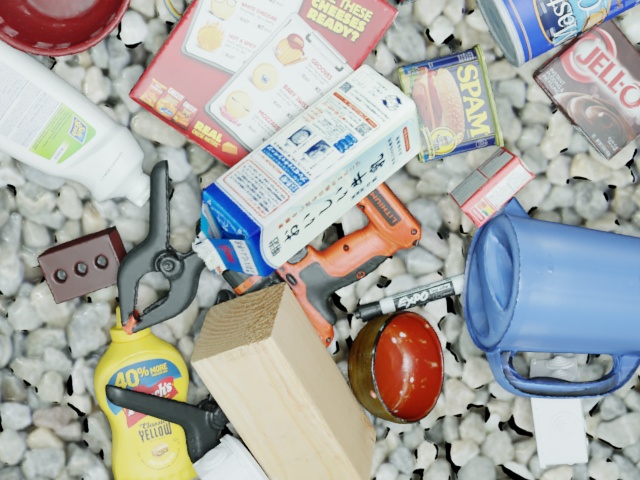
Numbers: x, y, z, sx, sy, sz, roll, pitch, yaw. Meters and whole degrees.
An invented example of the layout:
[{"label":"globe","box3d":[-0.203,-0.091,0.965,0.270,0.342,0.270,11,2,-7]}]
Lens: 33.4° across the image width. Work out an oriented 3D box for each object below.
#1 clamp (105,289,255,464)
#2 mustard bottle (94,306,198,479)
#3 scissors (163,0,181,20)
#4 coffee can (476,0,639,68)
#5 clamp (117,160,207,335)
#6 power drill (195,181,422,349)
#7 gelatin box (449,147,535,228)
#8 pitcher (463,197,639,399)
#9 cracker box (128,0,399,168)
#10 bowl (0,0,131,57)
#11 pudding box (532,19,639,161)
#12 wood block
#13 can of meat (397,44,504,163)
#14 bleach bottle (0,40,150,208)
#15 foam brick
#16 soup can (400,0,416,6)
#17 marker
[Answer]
[{"label":"clamp","box3d":[-0.117,0.176,1.082,0.164,0.036,0.210,-33,115,-27]},{"label":"mustard bottle","box3d":[-0.180,0.159,1.096,0.096,0.058,0.191,-14,100,-16]},{"label":"scissors","box3d":[-0.118,-0.312,1.028,0.096,0.016,0.202,0,101,-1]},{"label":"coffee can","box3d":[0.224,-0.239,0.998,0.140,0.103,0.103,-27,100,5]},{"label":"clamp","box3d":[-0.150,0.010,1.032,0.120,0.039,0.171,41,96,-3]},{"label":"power drill","box3d":[-0.007,0.001,1.070,0.188,0.057,0.184,-40,100,10]},{"label":"gelatin box","box3d":[0.167,-0.052,1.041,0.073,0.089,0.030,-43,98,8]},{"label":"pitcher","box3d":[0.269,0.062,1.029,0.242,0.145,0.149,7,123,-13]},{"label":"cracker box","box3d":[-0.056,-0.180,1.019,0.164,0.072,0.214,34,98,-15]},{"label":"bowl","box3d":[-0.252,-0.257,1.018,0.162,0.055,0.162,0,101,0]},{"label":"pudding box","box3d":[0.279,-0.149,1.048,0.090,0.039,0.113,-41,99,7]},{"label":"wood block","box3d":[-0.031,0.156,1.046,0.090,0.090,0.206,-19,118,20]},{"label":"can of meat","box3d":[0.126,-0.132,1.043,0.084,0.057,0.102,-13,100,5]},{"label":"bleach bottle","box3d":[-0.274,-0.111,1.045,0.250,0.068,0.103,37,100,-9]},{"label":"foam brick","box3d":[-0.236,0.024,1.075,0.078,0.051,0.053,-20,100,4]},{"label":"soup can","box3d":[0.093,-0.281,1.007,0.068,0.068,0.102,-18,100,3]},{"label":"marker","box3d":[0.094,0.061,1.099,0.121,0.020,0.020,-17,101,3]}]
